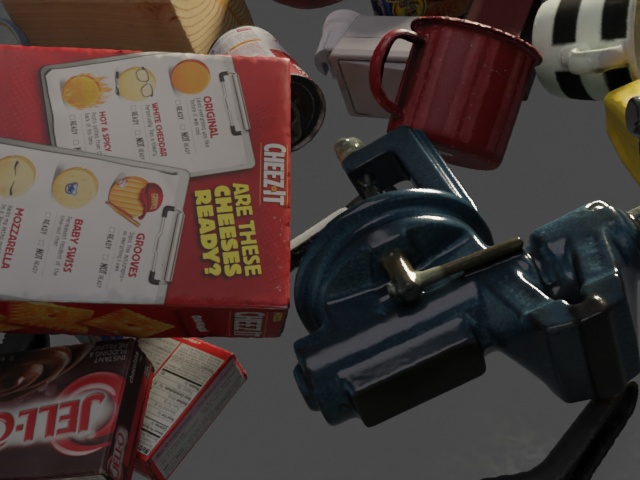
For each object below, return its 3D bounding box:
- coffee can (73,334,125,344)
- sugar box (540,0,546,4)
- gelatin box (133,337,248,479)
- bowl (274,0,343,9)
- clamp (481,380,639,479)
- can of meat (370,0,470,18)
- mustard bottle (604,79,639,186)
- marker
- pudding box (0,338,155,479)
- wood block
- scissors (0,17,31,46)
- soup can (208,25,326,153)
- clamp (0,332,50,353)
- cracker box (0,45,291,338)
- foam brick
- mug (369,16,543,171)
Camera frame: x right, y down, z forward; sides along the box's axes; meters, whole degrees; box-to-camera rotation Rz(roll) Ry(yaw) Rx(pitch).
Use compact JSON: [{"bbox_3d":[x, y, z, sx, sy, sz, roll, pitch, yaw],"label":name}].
[{"bbox_3d":[-0.125,-0.003,0.725,0.140,0.103,0.103,-38,43,-18],"label":"coffee can"},{"bbox_3d":[0.217,-0.199,0.793,0.176,0.093,0.048,7,48,29],"label":"sugar box"},{"bbox_3d":[-0.100,0.099,0.659,0.073,0.030,0.089,16,55,35],"label":"gelatin box"},{"bbox_3d":[-0.001,-0.263,0.988,0.162,0.055,0.162,-13,41,11],"label":"bowl"},{"bbox_3d":[0.112,0.132,0.524,0.171,0.039,0.120,-17,30,1],"label":"clamp"},{"bbox_3d":[0.090,-0.194,0.850,0.102,0.084,0.057,-27,41,-6],"label":"can of meat"},{"bbox_3d":[0.285,-0.089,0.669,0.191,0.058,0.096,-21,44,0],"label":"mustard bottle"},{"bbox_3d":[-0.005,0.001,0.731,0.121,0.020,0.020,-34,42,-13],"label":"marker"},{"bbox_3d":[-0.159,0.108,0.623,0.114,0.039,0.090,-10,46,17],"label":"pudding box"},{"bbox_3d":[-0.179,-0.212,0.986,0.206,0.091,0.090,8,49,31],"label":"wood block"},{"bbox_3d":[-0.262,-0.128,0.979,0.202,0.016,0.096,46,115,24],"label":"scissors"},{"bbox_3d":[-0.045,-0.120,0.845,0.068,0.068,0.102,-28,40,-6],"label":"soup can"},{"bbox_3d":[-0.248,0.105,0.713,0.165,0.036,0.210,-6,46,15],"label":"clamp"},{"bbox_3d":[-0.126,-0.027,0.640,0.213,0.072,0.164,2,69,-5],"label":"cracker box"},{"bbox_3d":[0.137,-0.148,0.805,0.051,0.053,0.078,3,47,26],"label":"foam brick"},{"bbox_3d":[0.084,-0.100,0.718,0.093,0.117,0.081,13,86,61],"label":"mug"}]
